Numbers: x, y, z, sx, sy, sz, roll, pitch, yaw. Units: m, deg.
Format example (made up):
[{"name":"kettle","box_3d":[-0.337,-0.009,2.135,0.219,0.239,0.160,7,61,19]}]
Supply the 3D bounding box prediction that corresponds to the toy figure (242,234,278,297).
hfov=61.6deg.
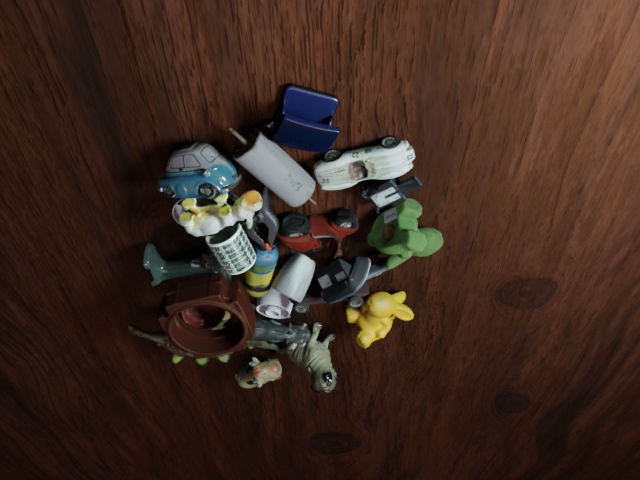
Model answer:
[{"name":"toy figure","box_3d":[-0.143,0.061,1.271,0.082,0.089,0.180,15,138,-6]}]

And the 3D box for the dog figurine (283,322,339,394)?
[{"name":"dog figurine","box_3d":[-0.034,0.352,1.519,0.172,0.191,0.121,-32,129,32]}]

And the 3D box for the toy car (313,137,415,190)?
[{"name":"toy car","box_3d":[0.088,-0.149,1.068,0.202,0.056,0.073,-11,137,11]}]

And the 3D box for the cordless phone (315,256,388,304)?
[{"name":"cordless phone","box_3d":[0.096,0.081,1.300,0.184,0.088,0.146,-15,169,-38]}]

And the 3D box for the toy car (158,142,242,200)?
[{"name":"toy car","box_3d":[-0.241,-0.139,1.053,0.162,0.109,0.102,0,115,15]}]

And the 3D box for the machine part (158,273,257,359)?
[{"name":"machine part","box_3d":[-0.266,0.187,1.283,0.201,0.087,0.201,-12,127,5]}]

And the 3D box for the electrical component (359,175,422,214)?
[{"name":"electrical component","box_3d":[0.149,-0.111,1.117,0.119,0.048,0.074,-29,131,27]}]

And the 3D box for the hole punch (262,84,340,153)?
[{"name":"hole punch","box_3d":[-0.028,-0.205,0.985,0.142,0.092,0.115,9,141,-16]}]

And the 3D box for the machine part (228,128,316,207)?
[{"name":"machine part","box_3d":[-0.089,-0.140,1.059,0.079,0.079,0.243,-29,130,27]}]

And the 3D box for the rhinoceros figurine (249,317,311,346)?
[{"name":"rhinoceros figurine","box_3d":[-0.116,0.246,1.459,0.190,0.073,0.112,15,161,-33]}]

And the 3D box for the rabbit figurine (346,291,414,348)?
[{"name":"rabbit figurine","box_3d":[0.157,0.189,1.383,0.162,0.122,0.173,-10,148,-8]}]

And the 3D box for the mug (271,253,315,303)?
[{"name":"mug","box_3d":[-0.061,0.085,1.298,0.080,0.110,0.107,33,85,-25]}]

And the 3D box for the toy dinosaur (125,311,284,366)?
[{"name":"toy dinosaur","box_3d":[-0.302,0.281,1.507,0.471,0.105,0.198,11,144,-20]}]

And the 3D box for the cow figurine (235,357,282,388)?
[{"name":"cow figurine","box_3d":[-0.180,0.387,1.575,0.127,0.085,0.195,-1,162,-42]}]

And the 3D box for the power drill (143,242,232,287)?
[{"name":"power drill","box_3d":[-0.303,0.043,1.266,0.207,0.086,0.231,-5,136,-6]}]

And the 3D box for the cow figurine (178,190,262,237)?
[{"name":"cow figurine","box_3d":[-0.193,-0.048,1.093,0.167,0.068,0.098,-9,147,3]}]

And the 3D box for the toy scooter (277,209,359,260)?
[{"name":"toy scooter","box_3d":[-0.003,-0.004,1.216,0.184,0.075,0.135,-7,139,0]}]

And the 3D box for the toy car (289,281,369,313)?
[{"name":"toy car","box_3d":[0.022,0.134,1.356,0.202,0.089,0.053,-6,137,3]}]

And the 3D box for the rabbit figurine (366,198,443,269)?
[{"name":"rabbit figurine","box_3d":[0.199,0.006,1.202,0.170,0.121,0.159,16,141,-39]}]
